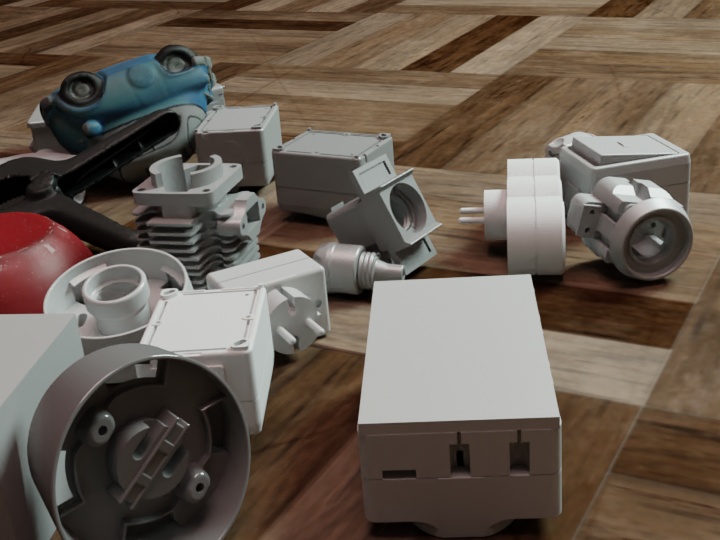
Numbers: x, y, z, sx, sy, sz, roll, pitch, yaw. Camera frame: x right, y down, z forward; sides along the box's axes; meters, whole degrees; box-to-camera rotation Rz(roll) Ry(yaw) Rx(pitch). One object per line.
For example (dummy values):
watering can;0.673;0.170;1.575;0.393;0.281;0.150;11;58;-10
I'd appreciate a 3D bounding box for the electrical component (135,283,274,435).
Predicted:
electrical component;-0.083;0.055;0.588;0.062;0.061;0.096;-4;24;3

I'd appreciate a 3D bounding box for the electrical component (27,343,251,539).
electrical component;-0.099;0.084;0.486;0.099;0.099;0.064;-19;21;-29

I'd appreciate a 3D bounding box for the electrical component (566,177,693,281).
electrical component;0.188;-0.028;0.726;0.078;0.058;0.057;4;22;-16

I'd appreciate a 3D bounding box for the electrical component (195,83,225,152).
electrical component;-0.174;-0.156;1.084;0.061;0.061;0.096;-18;27;-28

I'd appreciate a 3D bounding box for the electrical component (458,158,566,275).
electrical component;0.108;-0.040;0.776;0.074;0.052;0.138;-1;25;9

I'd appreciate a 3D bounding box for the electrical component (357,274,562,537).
electrical component;0.049;0.063;0.544;0.089;0.061;0.150;-3;24;5

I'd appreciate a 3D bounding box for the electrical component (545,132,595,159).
electrical component;0.185;-0.094;0.897;0.062;0.043;0.043;-23;29;-36

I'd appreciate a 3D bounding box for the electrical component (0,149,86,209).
electrical component;-0.285;-0.084;0.964;0.077;0.044;0.079;-3;24;5

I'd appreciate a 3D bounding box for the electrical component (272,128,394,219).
electrical component;-0.026;-0.076;0.874;0.096;0.061;0.062;8;27;27

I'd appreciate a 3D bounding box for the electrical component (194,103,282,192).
electrical component;-0.106;-0.111;0.969;0.062;0.061;0.096;-2;24;7

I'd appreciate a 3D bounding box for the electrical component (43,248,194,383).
electrical component;-0.148;0.032;0.679;0.099;0.064;0.099;-5;37;4

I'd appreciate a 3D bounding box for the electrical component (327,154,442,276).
electrical component;0.014;-0.035;0.760;0.064;0.081;0.042;-23;6;41

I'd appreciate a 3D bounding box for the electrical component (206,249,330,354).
electrical component;-0.048;0.027;0.661;0.066;0.047;0.077;-16;26;-24

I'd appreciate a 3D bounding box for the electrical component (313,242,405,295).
electrical component;0.000;0.000;0.731;0.061;0.035;0.035;5;26;16

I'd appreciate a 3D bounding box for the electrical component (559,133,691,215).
electrical component;0.206;-0.071;0.817;0.096;0.061;0.061;-10;24;-11

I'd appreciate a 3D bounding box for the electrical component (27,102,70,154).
electrical component;-0.281;-0.141;1.087;0.100;0.048;0.099;-7;24;-4
